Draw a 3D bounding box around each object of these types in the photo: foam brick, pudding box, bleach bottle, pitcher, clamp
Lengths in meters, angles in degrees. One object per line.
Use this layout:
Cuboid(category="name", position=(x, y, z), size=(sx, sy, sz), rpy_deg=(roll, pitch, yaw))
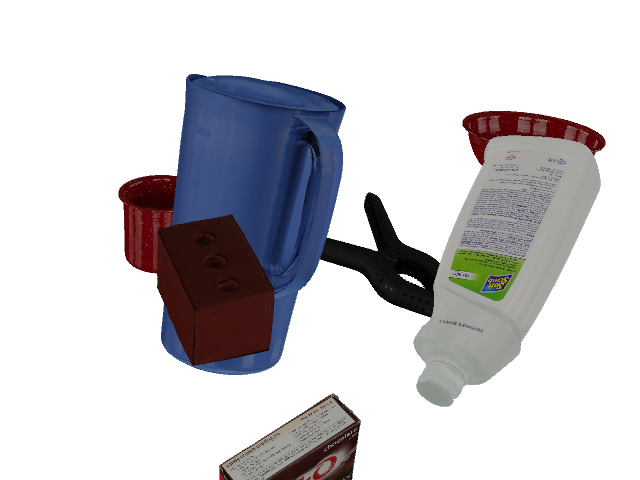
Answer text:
Cuboid(category="foam brick", position=(-0.068, 0.031, 0.672), size=(0.052, 0.051, 0.078), rpy_deg=(-11, 44, -23))
Cuboid(category="pudding box", position=(-0.024, 0.180, 0.826), size=(0.113, 0.090, 0.039), rpy_deg=(-31, 57, -27))
Cuboid(category="bleach bottle", position=(0.133, 0.022, 0.836), size=(0.103, 0.068, 0.250), rpy_deg=(6, 48, 36))
Cuboid(category="pitcher", position=(-0.059, -0.011, 0.896), size=(0.145, 0.243, 0.149), rpy_deg=(12, 16, 5))
Cuboid(category="clamp", position=(0.068, 0.026, 1.236), size=(0.164, 0.036, 0.210), rpy_deg=(-19, 50, -38))

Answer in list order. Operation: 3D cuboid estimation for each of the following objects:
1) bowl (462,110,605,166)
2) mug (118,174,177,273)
Cuboid(category="bowl", position=(0.238, -0.100, 1.216), size=(0.162, 0.055, 0.162), rpy_deg=(5, 22, -2))
Cuboid(category="mug", position=(-0.180, -0.022, 1.177), size=(0.093, 0.081, 0.117), rpy_deg=(-12, 32, -29))
